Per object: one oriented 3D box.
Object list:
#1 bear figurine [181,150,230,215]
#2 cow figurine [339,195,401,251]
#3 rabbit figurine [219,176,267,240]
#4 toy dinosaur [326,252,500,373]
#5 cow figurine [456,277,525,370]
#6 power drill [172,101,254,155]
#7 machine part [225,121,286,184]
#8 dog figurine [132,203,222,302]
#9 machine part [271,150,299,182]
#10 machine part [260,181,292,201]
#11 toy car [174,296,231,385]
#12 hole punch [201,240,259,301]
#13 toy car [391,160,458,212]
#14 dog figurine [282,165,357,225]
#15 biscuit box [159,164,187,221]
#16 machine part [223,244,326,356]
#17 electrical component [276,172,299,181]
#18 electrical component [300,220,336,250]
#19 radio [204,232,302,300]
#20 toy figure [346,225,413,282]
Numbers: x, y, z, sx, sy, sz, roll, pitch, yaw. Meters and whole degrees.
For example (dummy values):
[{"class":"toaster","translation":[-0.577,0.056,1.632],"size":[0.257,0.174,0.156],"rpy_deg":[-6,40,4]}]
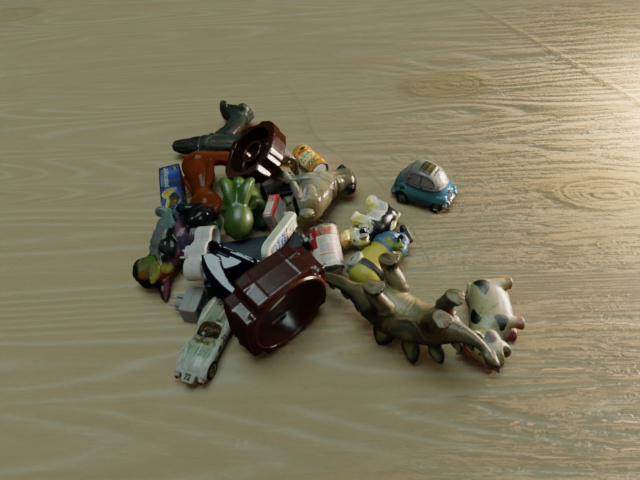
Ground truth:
[{"class":"bear figurine","translation":[-0.287,-0.133,1.396],"size":[0.132,0.120,0.196],"rpy_deg":[1,63,-52]},{"class":"cow figurine","translation":[0.117,-0.026,1.275],"size":[0.098,0.068,0.167],"rpy_deg":[29,58,20]},{"class":"rabbit figurine","translation":[-0.179,-0.073,1.265],"size":[0.121,0.158,0.170],"rpy_deg":[-2,27,-2]},{"class":"toy dinosaur","translation":[0.139,0.132,1.037],"size":[0.105,0.198,0.472],"rpy_deg":[-37,46,-26]},{"class":"cow figurine","translation":[0.331,0.164,1.067],"size":[0.127,0.085,0.195],"rpy_deg":[2,51,0]},{"class":"power drill","translation":[-0.295,-0.319,1.573],"size":[0.232,0.085,0.207],"rpy_deg":[9,46,12]},{"class":"machine part","translation":[-0.162,-0.217,1.367],"size":[0.179,0.056,0.179],"rpy_deg":[-23,52,32]},{"class":"dog figurine","translation":[-0.331,0.029,1.245],"size":[0.192,0.108,0.219],"rpy_deg":[-5,52,9]},{"class":"machine part","translation":[-0.124,-0.224,1.436],"size":[0.079,0.079,0.243],"rpy_deg":[-25,40,-15]},{"class":"machine part","translation":[-0.088,-0.134,1.412],"size":[0.139,0.039,0.084],"rpy_deg":[-12,53,-7]},{"class":"toy car","translation":[-0.230,0.206,1.107],"size":[0.074,0.056,0.202],"rpy_deg":[11,50,15]},{"class":"hole punch","translation":[-0.192,0.073,1.090],"size":[0.116,0.142,0.092],"rpy_deg":[25,68,4]},{"class":"toy car","translation":[0.260,-0.144,1.340],"size":[0.162,0.102,0.109],"rpy_deg":[25,56,28]},{"class":"dog figurine","translation":[0.018,-0.114,1.320],"size":[0.191,0.121,0.172],"rpy_deg":[-11,48,-14]},{"class":"biscuit box","translation":[-0.384,-0.113,1.408],"size":[0.059,0.062,0.203],"rpy_deg":[-14,49,-7]},{"class":"machine part","translation":[-0.083,0.123,1.068],"size":[0.201,0.201,0.087],"rpy_deg":[-35,58,-24]},{"class":"electrical component","translation":[-0.108,-0.182,1.466],"size":[0.094,0.021,0.063],"rpy_deg":[-23,50,-15]},{"class":"electrical component","translation":[-0.001,-0.004,1.279],"size":[0.102,0.045,0.078],"rpy_deg":[-27,49,-17]},{"class":"radio","translation":[-0.143,0.061,1.219],"size":[0.230,0.073,0.131],"rpy_deg":[-9,47,-4]},{"class":"toy figure","translation":[0.137,0.039,1.203],"size":[0.180,0.082,0.089],"rpy_deg":[-33,51,-25]}]
